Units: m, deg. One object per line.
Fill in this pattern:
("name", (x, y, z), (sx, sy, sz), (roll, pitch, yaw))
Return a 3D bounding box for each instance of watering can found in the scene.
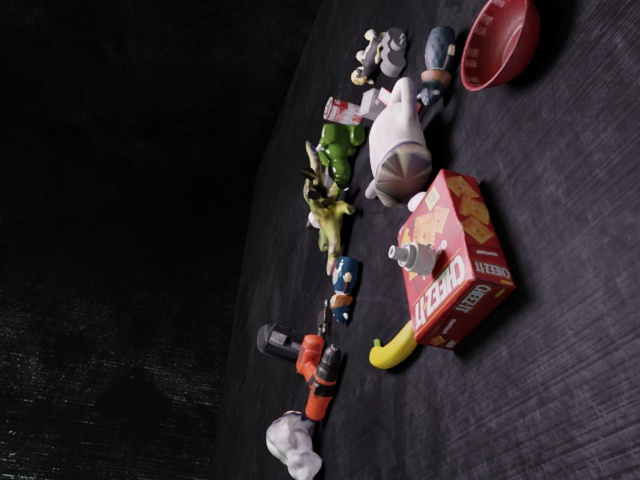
("watering can", (0.148, -0.154, 1.053), (0.339, 0.104, 0.230), (100, 172, -46))

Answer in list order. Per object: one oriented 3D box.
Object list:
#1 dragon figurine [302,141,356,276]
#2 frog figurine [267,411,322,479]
("dragon figurine", (0.004, -0.072, 1.424), (0.420, 0.122, 0.237), (-105, 16, -46))
("frog figurine", (-0.056, 0.482, 1.159), (0.134, 0.122, 0.163), (70, -172, -51))
